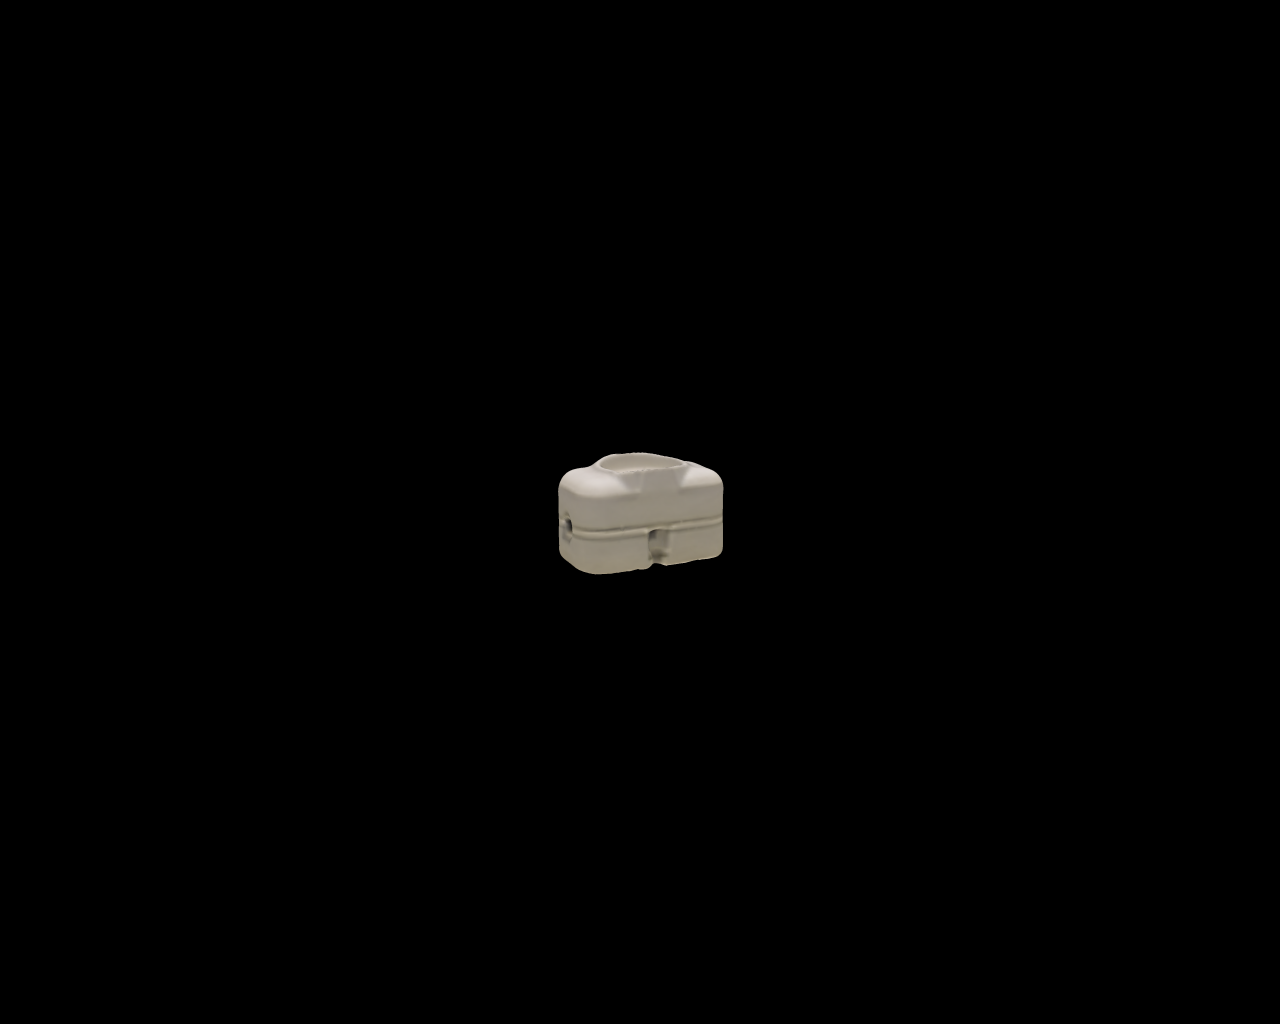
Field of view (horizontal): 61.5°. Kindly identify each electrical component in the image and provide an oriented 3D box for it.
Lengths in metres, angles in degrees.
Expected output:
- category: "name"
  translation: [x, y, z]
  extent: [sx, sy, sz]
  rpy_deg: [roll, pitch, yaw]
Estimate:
- category: "electrical component"
  translation: [0.001, -0.003, 0.650]
  extent: [0.095, 0.059, 0.054]
  rpy_deg: [-6, 16, -22]
